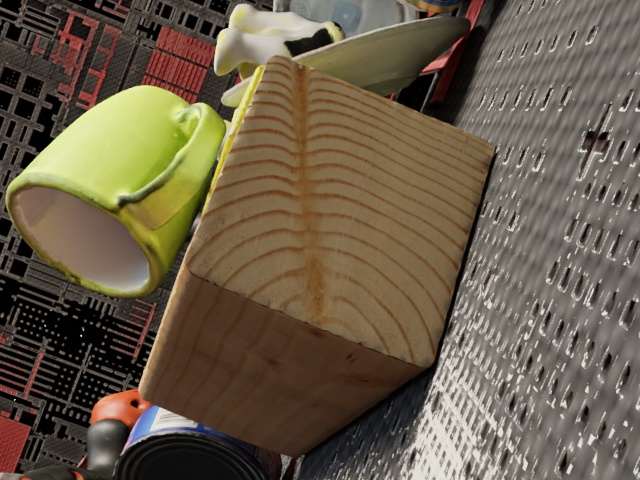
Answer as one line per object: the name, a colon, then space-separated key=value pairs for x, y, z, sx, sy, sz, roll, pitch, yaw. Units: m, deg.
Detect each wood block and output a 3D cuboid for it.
wood block: x=-0.014 y=0.022 z=0.454 sx=0.206 sy=0.090 sz=0.090 roll=124 pitch=167 yaw=-67

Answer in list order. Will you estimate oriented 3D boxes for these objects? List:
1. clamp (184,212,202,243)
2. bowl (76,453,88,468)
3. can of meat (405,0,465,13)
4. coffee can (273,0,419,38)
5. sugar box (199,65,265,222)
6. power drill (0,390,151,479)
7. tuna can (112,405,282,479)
clamp: x=-0.064 y=-0.018 z=0.936 sx=0.172 sy=0.120 sz=0.039 roll=-3 pitch=107 yaw=62
bowl: x=-0.111 y=0.189 z=0.724 sx=0.161 sy=0.055 sz=0.162 roll=-40 pitch=-37 yaw=-39
can of meat: x=0.067 y=-0.165 z=0.485 sx=0.102 sy=0.057 sz=0.084 roll=-56 pitch=-6 yaw=-37
coffee can: x=0.026 y=-0.191 z=0.802 sx=0.140 sy=0.102 sz=0.103 roll=-77 pitch=10 yaw=-58
sugar box: x=-0.011 y=-0.016 z=0.546 sx=0.176 sy=0.093 sz=0.048 roll=127 pitch=165 yaw=-69
power drill: x=-0.128 y=0.181 z=0.574 sx=0.187 sy=0.057 sz=0.184 roll=5 pitch=-104 yaw=-72
tuna can: x=-0.064 y=0.124 z=0.565 sx=0.033 sy=0.086 sz=0.086 roll=-74 pitch=7 yaw=-57
